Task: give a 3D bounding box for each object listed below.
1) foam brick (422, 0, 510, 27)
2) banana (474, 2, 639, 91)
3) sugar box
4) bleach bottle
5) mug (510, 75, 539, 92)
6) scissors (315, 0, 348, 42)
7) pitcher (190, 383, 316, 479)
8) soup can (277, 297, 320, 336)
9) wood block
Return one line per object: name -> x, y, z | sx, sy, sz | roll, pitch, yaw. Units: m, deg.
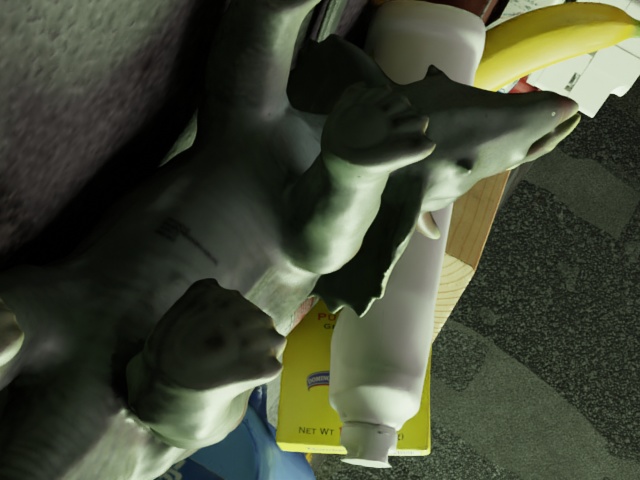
foam brick -> 0.099, -0.175, 0.653 | 0.052, 0.051, 0.078 | -40, 161, -55
banana -> 0.117, -0.106, 0.690 | 0.198, 0.069, 0.037 | -23, -142, 28
sugar box -> 0.025, 0.044, 0.667 | 0.048, 0.093, 0.176 | 75, 17, -73
bleach bottle -> 0.043, -0.001, 0.602 | 0.102, 0.068, 0.251 | 104, -5, -72
mug -> 0.173, -0.171, 0.917 | 0.117, 0.081, 0.093 | -58, 169, 14
scissors -> 0.037, -0.168, 0.493 | 0.096, 0.016, 0.202 | -49, 168, -31
pitcher -> -0.072, 0.163, 0.746 | 0.145, 0.149, 0.243 | -34, 162, -8
soup can -> -0.046, 0.035, 0.593 | 0.102, 0.068, 0.069 | -46, 166, -41
wood block -> 0.091, -0.025, 0.870 | 0.091, 0.090, 0.205 | -66, 177, 39
